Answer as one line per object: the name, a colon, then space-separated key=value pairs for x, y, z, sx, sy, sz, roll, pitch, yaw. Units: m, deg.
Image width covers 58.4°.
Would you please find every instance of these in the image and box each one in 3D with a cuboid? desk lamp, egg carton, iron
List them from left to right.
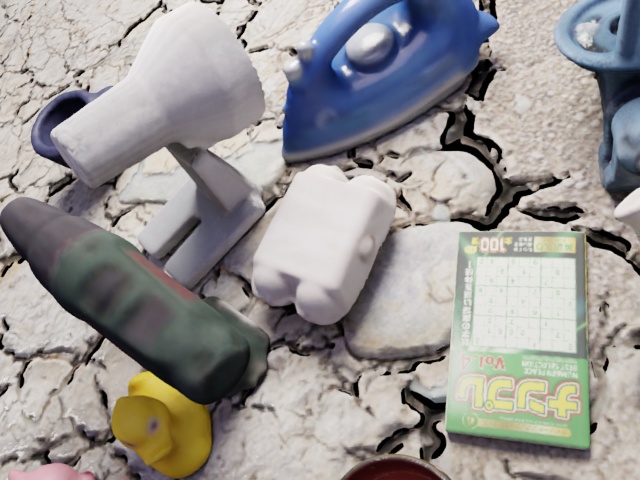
desk lamp: x=-0.132 y=-0.083 z=0.545 sx=0.117 sy=0.214 sz=0.203 roll=37 pitch=83 yaw=30
egg carton: x=0.005 y=0.002 z=0.539 sx=0.107 sy=0.070 sz=0.150 roll=17 pitch=73 yaw=26
iron: x=0.045 y=-0.189 z=0.572 sx=0.258 sy=0.142 sz=0.118 roll=-36 pitch=59 yaw=1

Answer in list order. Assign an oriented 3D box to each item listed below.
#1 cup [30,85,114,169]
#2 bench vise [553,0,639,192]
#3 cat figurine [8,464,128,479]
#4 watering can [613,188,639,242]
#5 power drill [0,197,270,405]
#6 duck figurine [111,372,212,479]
cup: x=-0.265 y=-0.125 z=0.683 sx=0.118 sy=0.095 sz=0.091 roll=-38 pitch=59 yaw=0
bench vise: x=0.257 y=-0.150 z=0.429 sx=0.121 sy=0.220 sz=0.207 roll=-22 pitch=61 yaw=10
cat figurine: x=-0.208 y=0.241 z=0.478 sx=0.067 sy=0.118 sz=0.127 roll=-35 pitch=59 yaw=2
watering can: x=0.266 y=0.030 z=0.357 sx=0.172 sy=0.194 sz=0.101 roll=20 pitch=75 yaw=27
power drill: x=-0.135 y=0.061 z=0.482 sx=0.228 sy=0.209 sz=0.076 roll=29 pitch=79 yaw=29
duck figurine: x=-0.152 y=0.161 z=0.513 sx=0.077 sy=0.086 sz=0.104 roll=-38 pitch=59 yaw=0
